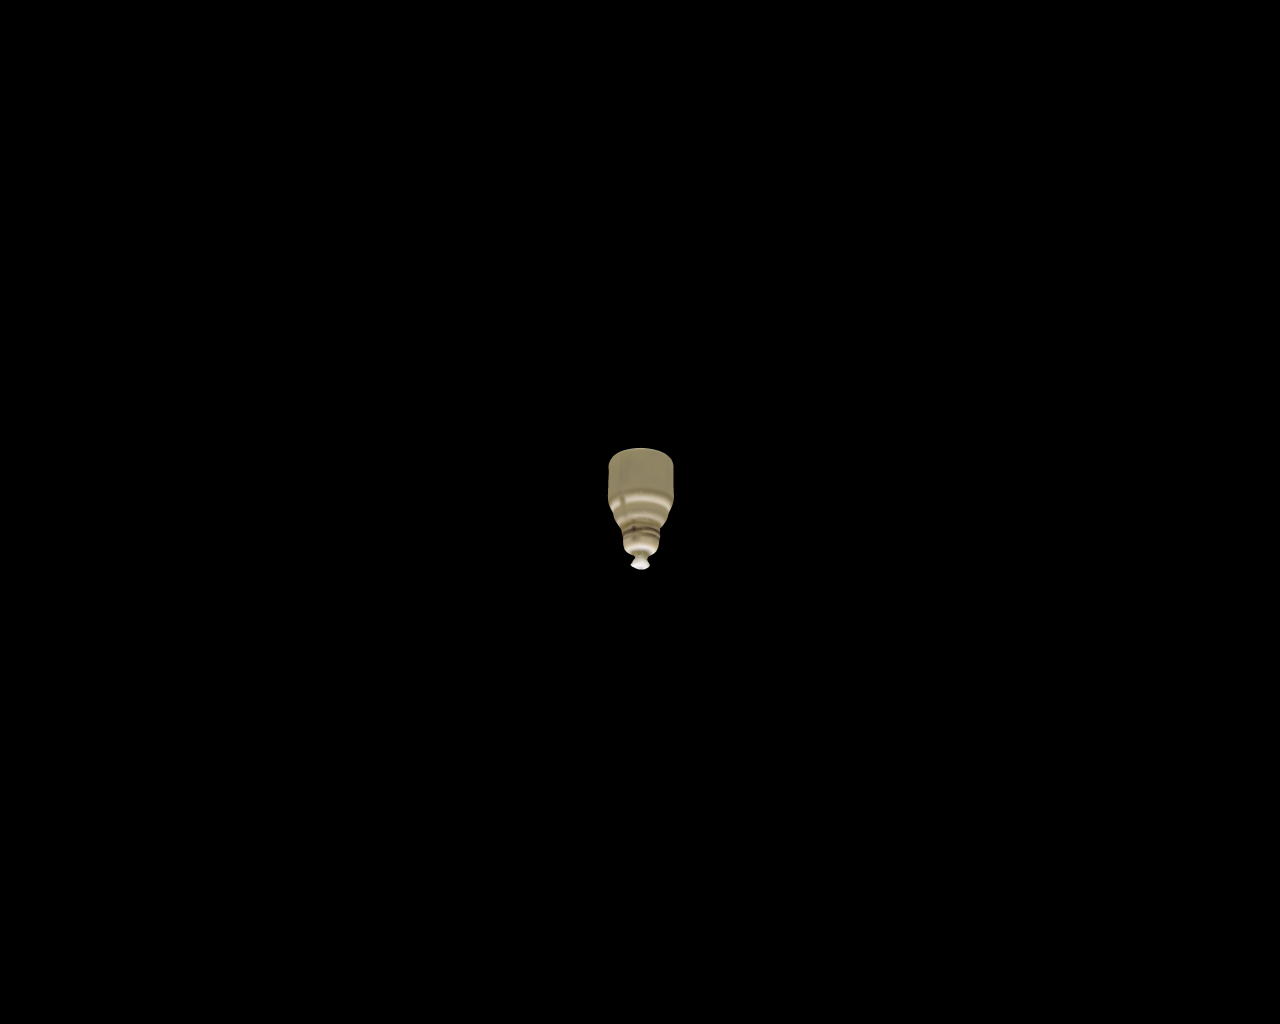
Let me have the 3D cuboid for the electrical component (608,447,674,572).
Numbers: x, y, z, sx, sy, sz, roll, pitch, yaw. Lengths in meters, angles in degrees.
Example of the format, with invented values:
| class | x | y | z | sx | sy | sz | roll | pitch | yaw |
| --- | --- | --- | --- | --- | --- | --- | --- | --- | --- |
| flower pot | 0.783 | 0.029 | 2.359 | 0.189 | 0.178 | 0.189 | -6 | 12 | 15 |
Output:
| class | x | y | z | sx | sy | sz | roll | pitch | yaw |
| --- | --- | --- | --- | --- | --- | --- | --- | --- | --- |
| electrical component | 0.001 | -0.003 | 0.650 | 0.040 | 0.078 | 0.040 | 0 | -24 | 0 |
